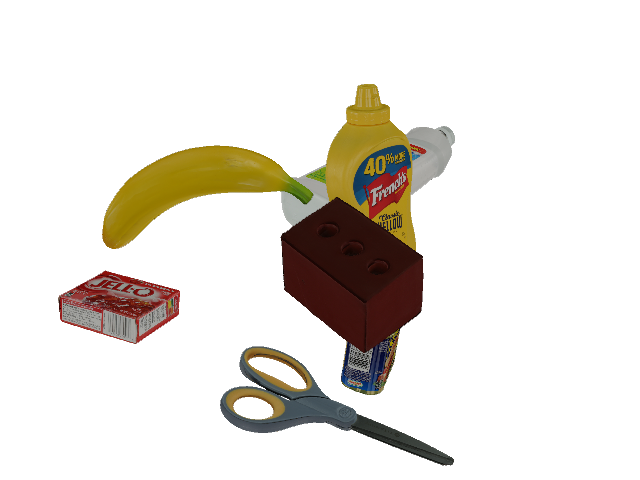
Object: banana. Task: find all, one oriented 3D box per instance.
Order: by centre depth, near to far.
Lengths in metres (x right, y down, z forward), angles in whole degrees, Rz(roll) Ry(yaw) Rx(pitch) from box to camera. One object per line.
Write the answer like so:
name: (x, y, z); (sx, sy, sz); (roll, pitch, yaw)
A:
banana: (-0.106, -0.036, 0.833); (0.198, 0.069, 0.037); (-11, 25, 29)

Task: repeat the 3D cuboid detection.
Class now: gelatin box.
gelatin box: (-0.188, 0.060, 1.002); (0.089, 0.030, 0.073); (14, 23, 23)

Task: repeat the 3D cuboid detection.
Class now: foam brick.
foam brick: (0.020, 0.021, 0.672); (0.052, 0.051, 0.078); (-35, 55, -29)

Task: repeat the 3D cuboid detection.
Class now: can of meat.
can of meat: (0.061, 0.120, 1.255); (0.057, 0.084, 0.102); (14, 26, 11)

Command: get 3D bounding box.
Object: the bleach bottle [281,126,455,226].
bleach bottle: (0.073, -0.084, 1.324); (0.103, 0.068, 0.250); (27, 45, 35)

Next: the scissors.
scissors: (0.002, 0.153, 0.881); (0.202, 0.016, 0.096); (32, 46, 25)

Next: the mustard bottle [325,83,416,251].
mustard bottle: (0.048, -0.052, 1.010); (0.096, 0.192, 0.058); (-19, 24, -38)
